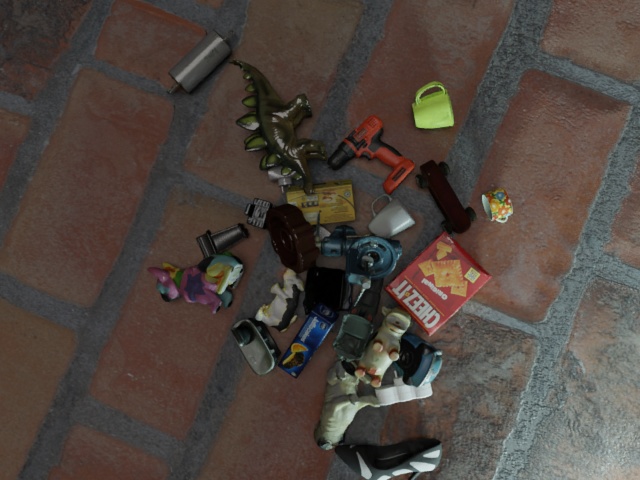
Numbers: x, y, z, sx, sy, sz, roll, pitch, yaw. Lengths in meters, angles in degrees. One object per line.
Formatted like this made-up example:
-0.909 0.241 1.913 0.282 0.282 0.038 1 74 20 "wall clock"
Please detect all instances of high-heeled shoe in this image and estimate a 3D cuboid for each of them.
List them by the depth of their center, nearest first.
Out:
0.172 0.513 1.311 0.249 0.086 0.145 23 107 -11 "high-heeled shoe"

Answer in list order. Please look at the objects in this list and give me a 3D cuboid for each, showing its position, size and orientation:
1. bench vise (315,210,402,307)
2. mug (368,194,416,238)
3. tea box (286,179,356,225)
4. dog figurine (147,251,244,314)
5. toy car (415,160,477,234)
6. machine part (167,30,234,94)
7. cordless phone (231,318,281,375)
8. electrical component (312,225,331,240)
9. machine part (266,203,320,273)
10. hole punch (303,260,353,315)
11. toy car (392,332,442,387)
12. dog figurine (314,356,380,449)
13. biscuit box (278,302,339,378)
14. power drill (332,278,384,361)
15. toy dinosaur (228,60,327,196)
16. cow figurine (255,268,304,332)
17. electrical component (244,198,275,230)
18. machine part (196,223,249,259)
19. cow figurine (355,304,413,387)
0.086 0.041 1.277 0.224 0.241 0.128 13 118 -2 "bench vise"
0.171 -0.056 1.371 0.107 0.081 0.109 -38 90 11 "mug"
0.004 -0.095 1.380 0.170 0.068 0.098 -5 109 3 "tea box"
-0.326 0.090 1.382 0.219 0.108 0.191 24 105 10 "dog figurine"
0.320 -0.109 1.376 0.089 0.053 0.202 -30 86 -6 "toy car"
-0.323 -0.479 1.448 0.243 0.079 0.079 -43 83 0 "machine part"
-0.165 0.263 1.321 0.089 0.184 0.146 -30 83 -3 "cordless phone"
-0.003 -0.004 1.410 0.094 0.021 0.063 40 90 6 "electrical component"
-0.069 -0.006 1.322 0.056 0.179 0.179 -25 83 -25 "machine part"
0.026 0.126 1.375 0.116 0.092 0.142 5 88 29 "hole punch"
0.242 0.295 1.319 0.103 0.162 0.109 24 95 -29 "toy car"
0.034 0.406 1.347 0.121 0.172 0.190 27 117 -29 "dog figurine"
-0.030 0.248 1.330 0.063 0.059 0.202 34 116 7 "biscuit box"
0.093 0.190 1.293 0.086 0.207 0.232 21 100 2 "power drill"
-0.114 -0.305 1.392 0.199 0.105 0.471 -20 68 -1 "toy dinosaur"
-0.085 0.150 1.381 0.098 0.068 0.167 33 92 0 "cow figurine"
-0.155 -0.069 1.380 0.048 0.119 0.074 17 85 6 "electrical component"
-0.257 -0.002 1.424 0.139 0.039 0.084 -22 79 4 "machine part"
0.160 0.241 1.291 0.085 0.127 0.194 26 118 1 "cow figurine"
